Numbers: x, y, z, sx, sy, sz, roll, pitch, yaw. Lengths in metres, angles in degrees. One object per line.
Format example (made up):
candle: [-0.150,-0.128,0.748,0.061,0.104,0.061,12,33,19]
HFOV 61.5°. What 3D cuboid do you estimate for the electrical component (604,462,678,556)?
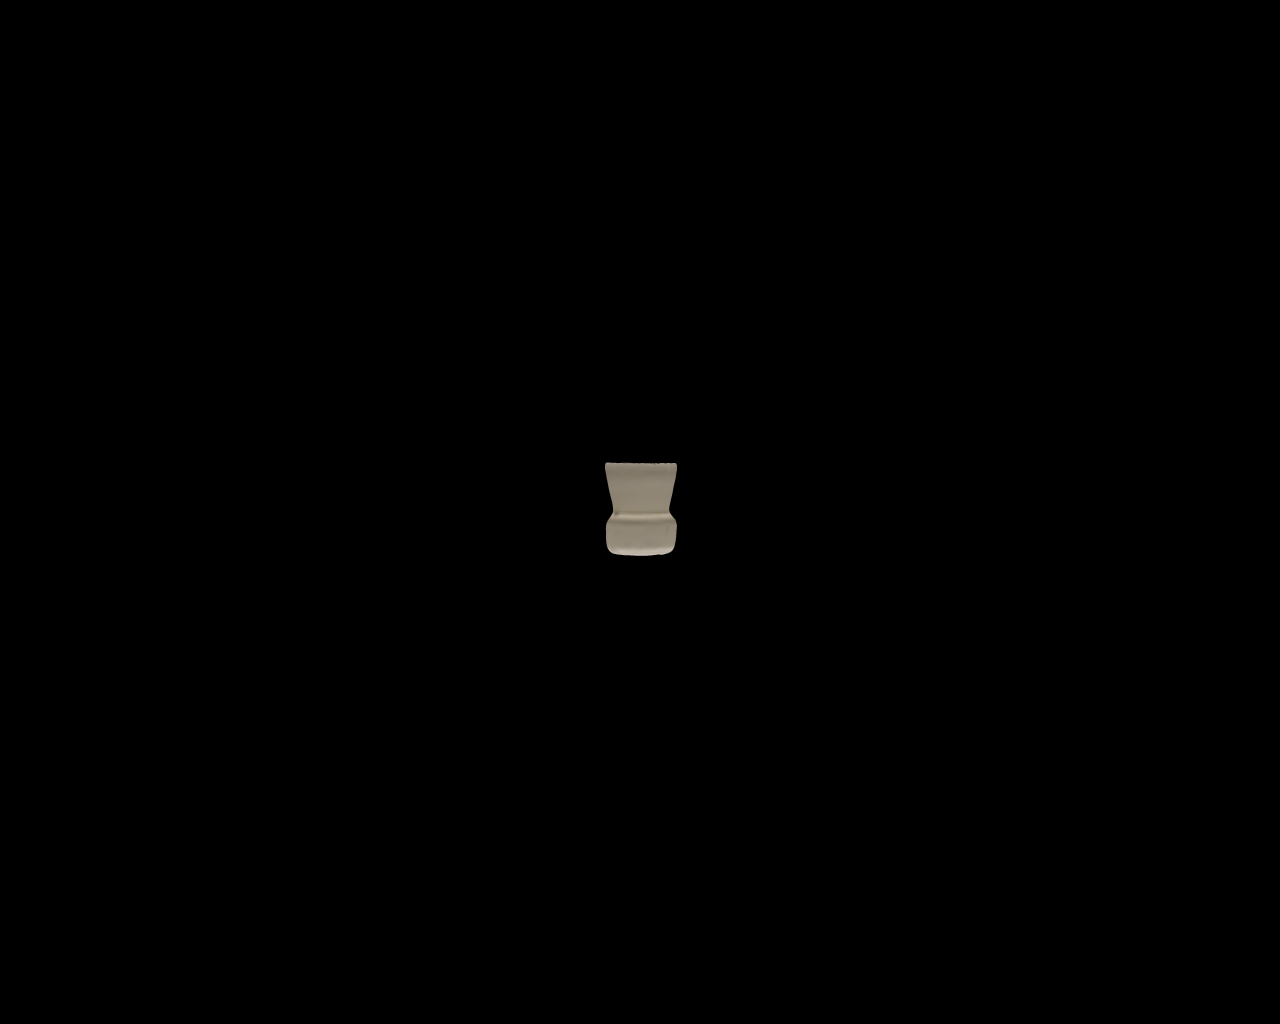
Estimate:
electrical component: [0.001,-0.003,0.650,0.045,0.055,0.045,0,2,0]
